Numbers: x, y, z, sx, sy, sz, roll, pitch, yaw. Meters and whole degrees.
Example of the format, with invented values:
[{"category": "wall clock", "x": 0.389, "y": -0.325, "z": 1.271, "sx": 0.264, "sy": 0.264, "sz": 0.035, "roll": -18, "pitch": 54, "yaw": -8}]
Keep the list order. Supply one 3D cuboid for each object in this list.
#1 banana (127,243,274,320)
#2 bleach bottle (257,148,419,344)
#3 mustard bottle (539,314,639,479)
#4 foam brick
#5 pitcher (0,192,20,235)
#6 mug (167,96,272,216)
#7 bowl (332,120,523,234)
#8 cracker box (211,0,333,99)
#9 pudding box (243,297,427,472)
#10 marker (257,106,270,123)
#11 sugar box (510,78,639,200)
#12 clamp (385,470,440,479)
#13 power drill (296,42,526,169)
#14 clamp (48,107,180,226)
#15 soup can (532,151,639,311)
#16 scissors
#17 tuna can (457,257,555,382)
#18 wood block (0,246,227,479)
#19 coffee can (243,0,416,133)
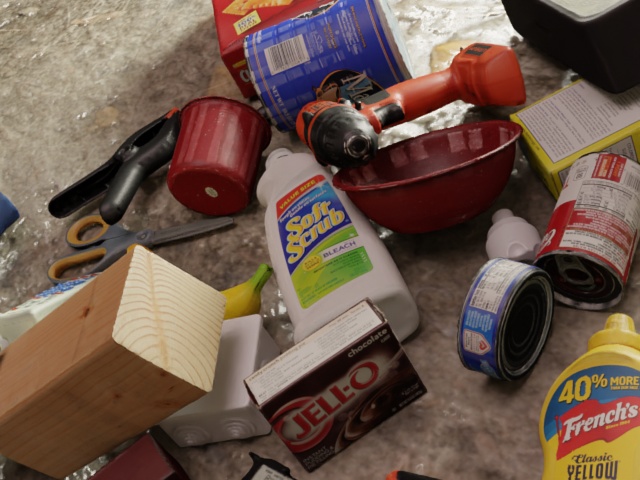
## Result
[{"category": "banana", "x": -0.112, "y": 0.047, "z": 0.941, "sx": 0.198, "sy": 0.037, "sz": 0.069, "roll": 8, "pitch": 75, "yaw": 43}, {"category": "bleach bottle", "x": -0.006, "y": 0.001, "z": 0.914, "sx": 0.102, "sy": 0.068, "sz": 0.251, "roll": -29, "pitch": 41, "yaw": 0}, {"category": "mustard bottle", "x": 0.188, "y": 0.130, "z": 0.687, "sx": 0.096, "sy": 0.058, "sz": 0.191, "roll": -15, "pitch": 43, "yaw": 35}, {"category": "foam brick", "x": -0.140, "y": 0.198, "z": 0.815, "sx": 0.078, "sy": 0.053, "sz": 0.051, "roll": -39, "pitch": 44, "yaw": -7}, {"category": "pitcher", "x": -0.439, "y": 0.022, "z": 1.105, "sx": 0.145, "sy": 0.149, "sz": 0.242, "roll": 28, "pitch": 71, "yaw": 27}, {"category": "mug", "x": -0.105, "y": -0.073, "z": 1.027, "sx": 0.117, "sy": 0.093, "sz": 0.081, "roll": -31, "pitch": 39, "yaw": 46}, {"category": "bowl", "x": 0.094, "y": -0.047, "z": 0.878, "sx": 0.162, "sy": 0.055, "sz": 0.162, "roll": -17, "pitch": 15, "yaw": 4}, {"category": "cracker box", "x": -0.033, "y": -0.268, "z": 1.167, "sx": 0.164, "sy": 0.072, "sz": 0.214, "roll": -22, "pitch": 43, "yaw": 9}, {"category": "pudding box", "x": 0.012, "y": 0.107, "z": 0.785, "sx": 0.113, "sy": 0.090, "sz": 0.039, "roll": -35, "pitch": 42, "yaw": -5}, {"category": "marker", "x": -0.099, "y": -0.100, "z": 1.089, "sx": 0.121, "sy": 0.020, "sz": 0.020, "roll": -33, "pitch": 43, "yaw": -1}, {"category": "sugar box", "x": 0.254, "y": -0.105, "z": 0.876, "sx": 0.176, "sy": 0.048, "sz": 0.093, "roll": -25, "pitch": 41, "yaw": 3}, {"category": "clamp", "x": 0.093, "y": 0.212, "z": 0.651, "sx": 0.165, "sy": 0.036, "sz": 0.210, "roll": -50, "pitch": 33, "yaw": 22}, {"category": "power drill", "x": 0.076, "y": -0.114, "z": 0.916, "sx": 0.187, "sy": 0.057, "sz": 0.184, "roll": -19, "pitch": 16, "yaw": -6}, {"category": "clamp", "x": -0.191, "y": -0.073, "z": 1.091, "sx": 0.171, "sy": 0.039, "sz": 0.120, "roll": -45, "pitch": 38, "yaw": -19}, {"category": "soup can", "x": 0.206, "y": -0.008, "z": 0.797, "sx": 0.069, "sy": 0.068, "sz": 0.102, "roll": 5, "pitch": 54, "yaw": 33}, {"category": "scissors", "x": -0.180, "y": -0.011, "z": 1.056, "sx": 0.202, "sy": 0.016, "sz": 0.096, "roll": -23, "pitch": 44, "yaw": 9}, {"category": "tuna can", "x": 0.134, "y": 0.057, "z": 0.765, "sx": 0.034, "sy": 0.086, "sz": 0.086, "roll": 16, "pitch": 60, "yaw": 36}, {"category": "wood block", "x": -0.176, "y": 0.102, "z": 0.840, "sx": 0.206, "sy": 0.090, "sz": 0.090, "roll": -34, "pitch": 35, "yaw": 37}, {"category": "coffee can", "x": 0.010, "y": -0.176, "z": 1.035, "sx": 0.140, "sy": 0.102, "sz": 0.103, "roll": -20, "pitch": 44, "yaw": 13}]
